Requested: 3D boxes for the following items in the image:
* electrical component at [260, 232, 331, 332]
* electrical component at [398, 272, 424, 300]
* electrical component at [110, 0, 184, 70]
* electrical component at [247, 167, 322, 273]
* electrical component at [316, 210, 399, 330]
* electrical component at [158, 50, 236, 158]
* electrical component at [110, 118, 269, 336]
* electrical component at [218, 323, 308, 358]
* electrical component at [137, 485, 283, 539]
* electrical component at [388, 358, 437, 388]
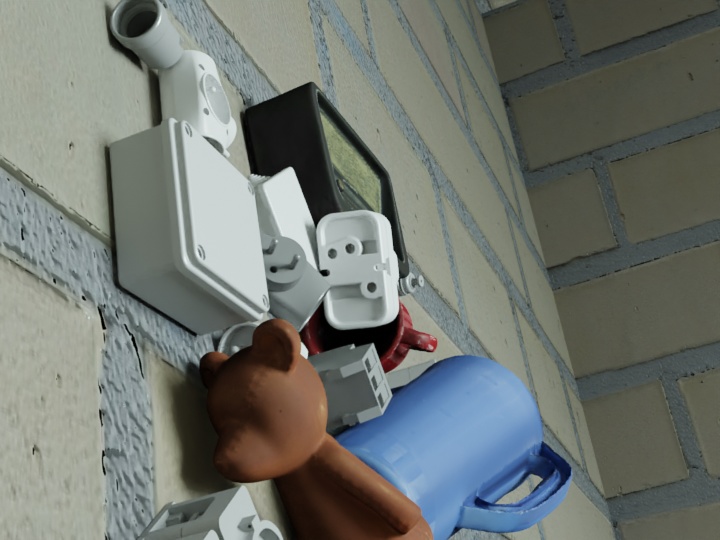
[{"bbox_3d":[-0.060,0.000,0.781,0.043,0.077,0.079,-54,178,-27],"label":"electrical component"},{"bbox_3d":[0.029,0.016,1.133,0.040,0.078,0.040,26,60,-57],"label":"electrical component"},{"bbox_3d":[-0.151,-0.170,0.771,0.046,0.040,0.040,50,26,-66],"label":"electrical component"},{"bbox_3d":[-0.072,-0.028,0.871,0.099,0.048,0.099,-53,124,-72],"label":"electrical component"},{"bbox_3d":[0.000,0.000,0.898,0.059,0.054,0.095,-1,85,-77],"label":"electrical component"},{"bbox_3d":[-0.118,-0.112,0.810,0.079,0.044,0.077,47,30,-59],"label":"electrical component"},{"bbox_3d":[-0.112,-0.026,0.712,0.109,0.056,0.108,45,31,-60],"label":"electrical component"},{"bbox_3d":[-0.069,0.061,0.793,0.081,0.043,0.043,10,63,-73],"label":"electrical component"},{"bbox_3d":[-0.064,0.227,0.590,0.105,0.060,0.186,-50,121,-72],"label":"electrical component"},{"bbox_3d":[0.081,0.175,1.154,0.150,0.062,0.089,55,23,-48],"label":"electrical component"}]
